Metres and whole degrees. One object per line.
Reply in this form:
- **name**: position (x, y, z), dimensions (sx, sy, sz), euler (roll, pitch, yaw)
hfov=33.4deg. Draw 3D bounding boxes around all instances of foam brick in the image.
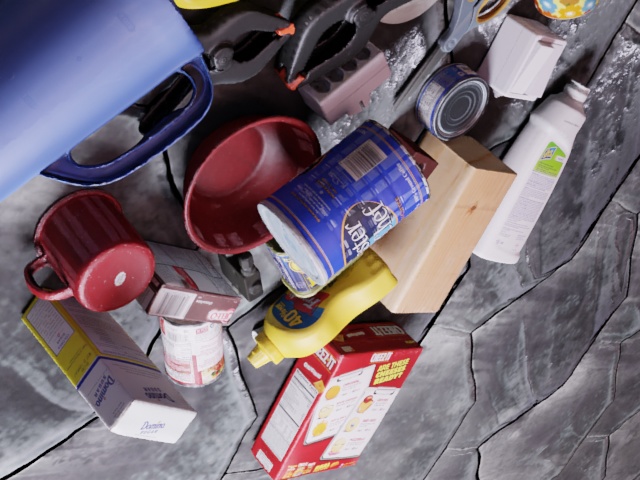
- **foam brick**: position (0.086, -0.078, 1.220), dimensions (0.052, 0.051, 0.078), euler (20, 110, -52)

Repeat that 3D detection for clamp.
- **clamp**: position (0.031, -0.229, 1.004), dimensions (0.210, 0.036, 0.164), euler (-41, 150, 11)
- **clamp**: position (-0.101, -0.174, 0.954), dimensions (0.171, 0.039, 0.120), euler (-36, 148, -19)

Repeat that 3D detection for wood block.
- **wood block**: position (0.137, -0.019, 1.295), dimensions (0.090, 0.090, 0.206), euler (3, 123, -45)

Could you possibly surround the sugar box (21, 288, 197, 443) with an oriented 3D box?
- **sugar box**: position (-0.204, 0.120, 1.022), dimensions (0.048, 0.176, 0.093), euler (-52, 144, 9)

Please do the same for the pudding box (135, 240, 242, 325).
- **pudding box**: position (-0.146, 0.041, 1.076), dimensions (0.113, 0.090, 0.039), euler (16, 111, -50)

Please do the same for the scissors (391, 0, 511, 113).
- **scissors**: position (0.137, -0.231, 1.151), dimensions (0.201, 0.016, 0.096), euler (-42, 143, -4)

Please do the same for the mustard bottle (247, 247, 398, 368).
- **mustard bottle**: position (-0.007, 0.081, 1.246), dimensions (0.191, 0.096, 0.058), euler (-40, 127, -5)

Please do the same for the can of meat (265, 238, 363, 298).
- **can of meat**: position (-0.008, 0.001, 1.202), dimensions (0.102, 0.057, 0.084), euler (-39, 141, -10)

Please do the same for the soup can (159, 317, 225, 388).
- **soup can**: position (-0.139, 0.103, 1.161), dimensions (0.068, 0.069, 0.102), euler (-25, 139, -25)

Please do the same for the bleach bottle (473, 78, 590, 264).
- **bleach bottle**: position (0.276, -0.091, 1.386), dimensions (0.102, 0.068, 0.251), euler (8, 117, -49)

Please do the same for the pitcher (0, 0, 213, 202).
- **pitcher**: position (-0.211, -0.116, 0.819), dimensions (0.243, 0.149, 0.145), euler (-40, 149, -1)

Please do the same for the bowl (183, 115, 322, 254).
- **bowl**: position (-0.078, -0.066, 1.066), dimensions (0.161, 0.055, 0.162), euler (-26, 140, -25)

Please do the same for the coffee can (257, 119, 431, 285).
- **coffee can**: position (0.024, -0.038, 1.058), dimensions (0.140, 0.103, 0.102), euler (-39, 144, -10)

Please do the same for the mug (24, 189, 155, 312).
- **mug**: position (-0.216, 0.018, 0.990), dimensions (0.117, 0.082, 0.093), euler (-27, 140, -23)

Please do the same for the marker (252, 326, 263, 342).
- **marker**: position (-0.028, 0.095, 1.304), dimensions (0.120, 0.020, 0.020), euler (-24, 139, -26)

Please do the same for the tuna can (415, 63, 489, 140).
- **tuna can**: position (0.152, -0.158, 1.221), dimensions (0.086, 0.034, 0.086), euler (-26, 140, -24)

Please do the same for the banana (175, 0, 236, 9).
- **banana**: position (-0.048, -0.233, 0.920), dimensions (0.197, 0.070, 0.037), euler (-22, 109, -15)

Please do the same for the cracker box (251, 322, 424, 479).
- **cracker box**: position (0.021, 0.212, 1.423), dimensions (0.163, 0.072, 0.214), euler (1, 123, -47)
